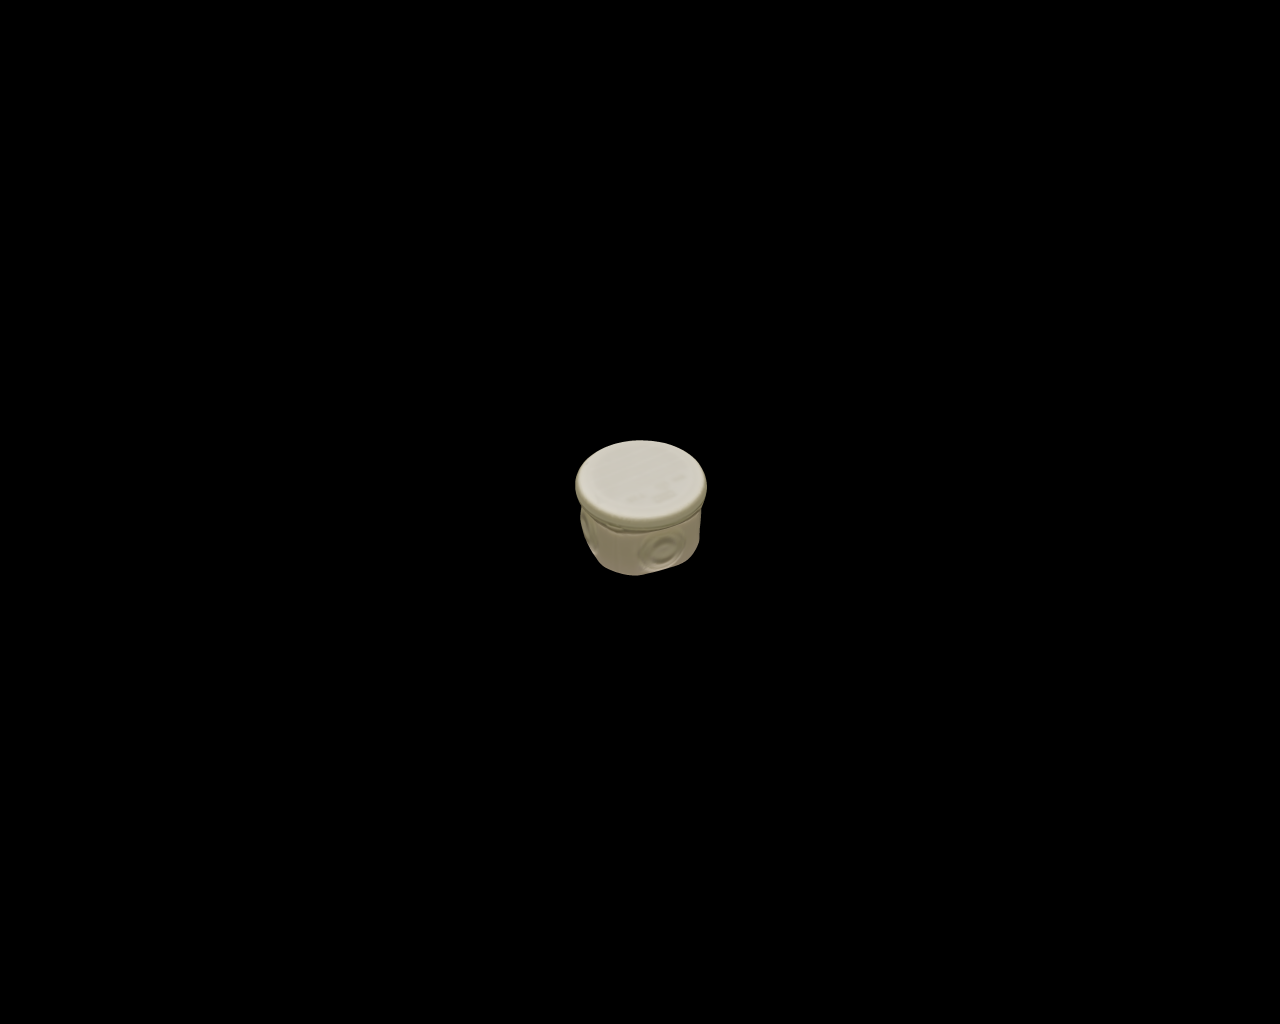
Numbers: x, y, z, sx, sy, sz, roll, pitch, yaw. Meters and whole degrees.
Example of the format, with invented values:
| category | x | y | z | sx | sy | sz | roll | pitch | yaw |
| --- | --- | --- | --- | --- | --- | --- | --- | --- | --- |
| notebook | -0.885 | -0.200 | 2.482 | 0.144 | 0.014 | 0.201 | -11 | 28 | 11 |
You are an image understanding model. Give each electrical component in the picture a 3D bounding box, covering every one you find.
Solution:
| category | x | y | z | sx | sy | sz | roll | pitch | yaw |
| --- | --- | --- | --- | --- | --- | --- | --- | --- | --- |
| electrical component | 0.001 | -0.003 | 0.650 | 0.080 | 0.050 | 0.080 | 0 | 40 | 0 |
